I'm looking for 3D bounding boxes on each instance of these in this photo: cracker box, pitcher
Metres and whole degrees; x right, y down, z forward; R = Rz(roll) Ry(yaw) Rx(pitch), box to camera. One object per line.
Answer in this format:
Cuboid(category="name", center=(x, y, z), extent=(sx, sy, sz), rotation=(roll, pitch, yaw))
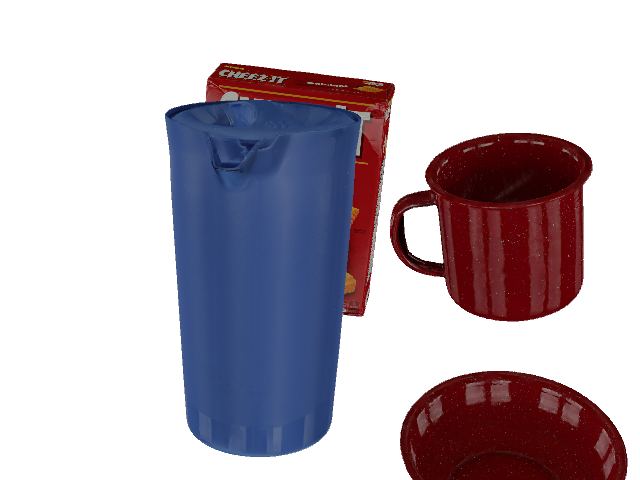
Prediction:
Cuboid(category="cracker box", center=(-0.026, -0.044, 0.983), extent=(0.164, 0.214, 0.072), rotation=(8, 22, 5))
Cuboid(category="pitcher", center=(-0.039, 0.021, 0.767), extent=(0.149, 0.243, 0.145), rotation=(-9, 20, -32))

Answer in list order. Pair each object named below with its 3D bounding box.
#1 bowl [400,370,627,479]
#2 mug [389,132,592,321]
Cuboid(category="bowl", center=(0.138, 0.168, 0.782), extent=(0.162, 0.055, 0.162), rotation=(-1, 35, 0))
Cuboid(category="mug", center=(0.099, -0.006, 0.623), extent=(0.117, 0.081, 0.093), rotation=(-6, 29, 6))
